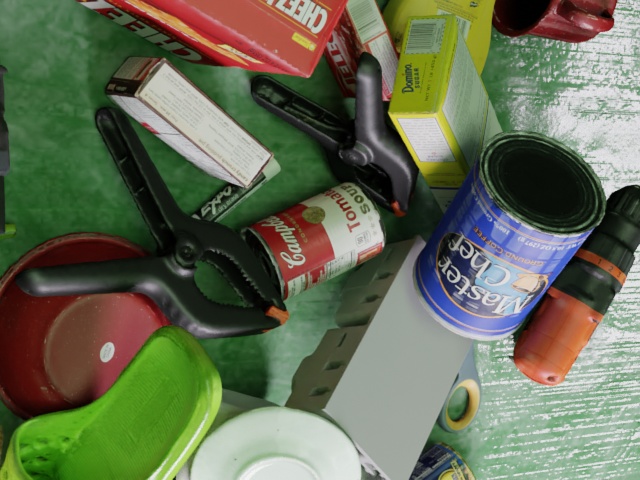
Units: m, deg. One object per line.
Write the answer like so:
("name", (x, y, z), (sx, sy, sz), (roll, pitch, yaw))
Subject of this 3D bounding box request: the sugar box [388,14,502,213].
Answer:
("sugar box", (0.106, -0.093, 0.869), (0.176, 0.048, 0.093), (56, 43, -56))

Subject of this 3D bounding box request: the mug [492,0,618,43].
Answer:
("mug", (0.210, -0.211, 0.925), (0.081, 0.117, 0.093), (4, 121, -33))

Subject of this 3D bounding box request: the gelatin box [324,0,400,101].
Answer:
("gelatin box", (0.028, -0.157, 0.860), (0.030, 0.073, 0.089), (-33, 112, -18))

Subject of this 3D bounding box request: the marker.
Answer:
("marker", (-0.082, -0.026, 0.856), (0.121, 0.020, 0.020), (-41, 114, -15))

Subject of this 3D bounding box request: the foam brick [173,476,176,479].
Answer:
("foam brick", (-0.152, 0.189, 0.821), (0.052, 0.051, 0.078), (23, 119, -28))

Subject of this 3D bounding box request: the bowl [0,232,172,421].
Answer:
("bowl", (-0.170, 0.077, 0.808), (0.161, 0.055, 0.162), (-5, 101, -26))

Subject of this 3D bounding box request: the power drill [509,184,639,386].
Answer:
("power drill", (0.226, 0.050, 0.940), (0.057, 0.187, 0.184), (32, 82, 14))

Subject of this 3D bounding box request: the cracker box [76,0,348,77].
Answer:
("cracker box", (-0.101, -0.177, 0.711), (0.164, 0.214, 0.072), (27, 87, -28))

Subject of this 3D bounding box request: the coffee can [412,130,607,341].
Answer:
("coffee can", (0.144, -0.001, 0.835), (0.102, 0.103, 0.140), (-8, 146, -26))

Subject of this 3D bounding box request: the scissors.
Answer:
("scissors", (0.147, 0.096, 0.996), (0.201, 0.016, 0.096), (-50, 117, -11))

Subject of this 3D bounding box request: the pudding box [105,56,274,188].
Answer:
("pudding box", (-0.099, -0.089, 0.797), (0.113, 0.090, 0.039), (38, 81, -26))

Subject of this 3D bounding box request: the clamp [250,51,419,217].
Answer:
("clamp", (0.036, -0.085, 0.858), (0.171, 0.120, 0.039), (41, 60, -31))

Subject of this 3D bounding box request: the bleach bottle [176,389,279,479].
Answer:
("bleach bottle", (-0.105, 0.248, 0.867), (0.102, 0.068, 0.251), (20, 92, -29))

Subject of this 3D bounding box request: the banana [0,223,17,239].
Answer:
("banana", (-0.281, 0.071, 0.760), (0.069, 0.037, 0.198), (23, 88, -26))

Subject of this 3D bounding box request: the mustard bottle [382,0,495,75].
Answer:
("mustard bottle", (0.116, -0.238, 0.900), (0.096, 0.058, 0.191), (16, 91, -23))

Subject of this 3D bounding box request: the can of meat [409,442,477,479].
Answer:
("can of meat", (0.103, 0.248, 0.976), (0.083, 0.058, 0.102), (-32, 112, -22))

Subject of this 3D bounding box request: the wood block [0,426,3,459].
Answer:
("wood block", (-0.323, 0.149, 0.695), (0.206, 0.091, 0.090), (-24, 108, -6))

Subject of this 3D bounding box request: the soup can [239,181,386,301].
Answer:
("soup can", (-0.006, 0.001, 0.871), (0.102, 0.069, 0.068), (-25, 109, -21))

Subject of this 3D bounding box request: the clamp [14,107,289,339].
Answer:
("clamp", (-0.110, 0.004, 0.803), (0.209, 0.036, 0.164), (28, 57, -27))
